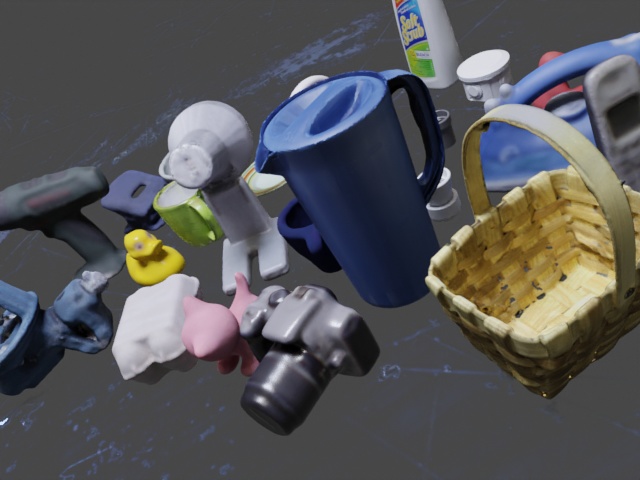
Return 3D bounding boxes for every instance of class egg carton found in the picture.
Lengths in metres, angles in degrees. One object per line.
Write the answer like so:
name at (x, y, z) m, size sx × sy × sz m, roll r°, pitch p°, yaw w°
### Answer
egg carton at (-0.205, 0.112, 0.744) m, size 0.107 × 0.070 × 0.150 m, roll -23°, pitch 35°, yaw 10°

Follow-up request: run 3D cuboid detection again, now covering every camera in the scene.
camera at (-0.035, 0.117, 0.588) m, size 0.142 × 0.101 × 0.137 m, roll 7°, pitch 49°, yaw 41°

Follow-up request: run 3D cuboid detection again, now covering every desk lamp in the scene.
desk lamp at (-0.131, -0.070, 0.794) m, size 0.118 × 0.214 × 0.203 m, roll -24°, pitch 35°, yaw 8°

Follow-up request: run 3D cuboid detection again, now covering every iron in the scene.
iron at (0.280, -0.151, 0.665) m, size 0.258 × 0.142 × 0.118 m, roll -19°, pitch 36°, yaw 15°

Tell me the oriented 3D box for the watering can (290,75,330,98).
watering can at (0.010, -0.132, 0.788) m, size 0.172 × 0.194 × 0.101 m, roll 3°, pitch 46°, yaw 38°

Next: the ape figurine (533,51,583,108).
ape figurine at (0.313, -0.204, 0.752) m, size 0.076 × 0.092 × 0.077 m, roll -23°, pitch 35°, yaw 9°

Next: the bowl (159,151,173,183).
bowl at (-0.208, -0.141, 1.061) m, size 0.167 × 0.075 × 0.167 m, roll -19°, pitch 36°, yaw 15°

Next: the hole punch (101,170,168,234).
hole punch at (-0.325, -0.077, 1.049) m, size 0.100 × 0.091 × 0.109 m, roll -6°, pitch 41°, yaw 30°

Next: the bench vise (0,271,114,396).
bench vise at (-0.407, 0.089, 0.786) m, size 0.208 × 0.220 × 0.121 m, roll -43°, pitch 37°, yaw -19°

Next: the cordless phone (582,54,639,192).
cordless phone at (0.318, -0.101, 0.536) m, size 0.147 × 0.185 × 0.094 m, roll -32°, pitch 35°, yaw -4°

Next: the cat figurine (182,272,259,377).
cat figurine at (-0.107, 0.095, 0.653) m, size 0.067 × 0.118 × 0.128 m, roll -2°, pitch 43°, yaw 34°

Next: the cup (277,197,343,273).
cup at (0.007, 0.003, 0.709) m, size 0.091 × 0.095 × 0.117 m, roll -23°, pitch 35°, yaw 10°

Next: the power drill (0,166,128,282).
power drill at (-0.429, -0.012, 0.939) m, size 0.229 × 0.209 × 0.075 m, roll -32°, pitch 35°, yaw -3°

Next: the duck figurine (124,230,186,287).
duck figurine at (-0.271, 0.021, 0.892) m, size 0.104 × 0.086 × 0.077 m, roll 0°, pitch 44°, yaw 35°
